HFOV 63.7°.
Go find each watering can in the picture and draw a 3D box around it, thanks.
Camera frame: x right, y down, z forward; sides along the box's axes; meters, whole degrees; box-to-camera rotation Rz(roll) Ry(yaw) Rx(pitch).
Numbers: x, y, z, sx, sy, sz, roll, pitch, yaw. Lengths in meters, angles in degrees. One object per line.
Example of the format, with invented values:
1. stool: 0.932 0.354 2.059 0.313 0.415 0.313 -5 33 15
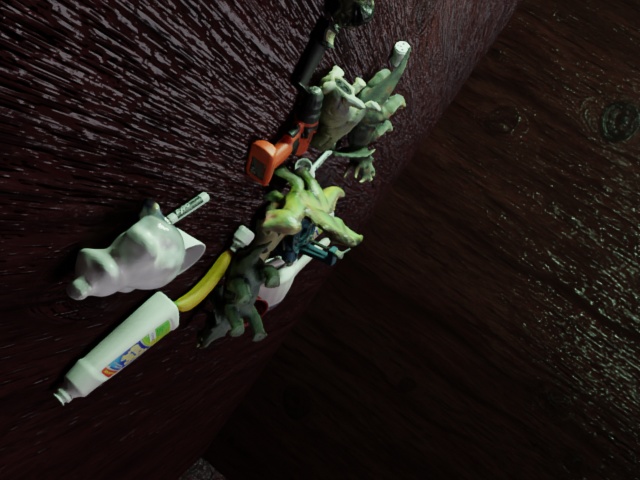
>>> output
1. watering can: -0.120 0.115 1.662 0.351 0.105 0.219 -23 152 -35

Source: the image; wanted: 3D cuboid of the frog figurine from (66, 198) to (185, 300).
1. frog figurine: -0.274 0.035 0.740 0.135 0.122 0.163 -38 -167 37

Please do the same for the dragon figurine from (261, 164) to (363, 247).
1. dragon figurine: 0.004 -0.062 1.226 0.411 0.246 0.120 -3 135 -50
